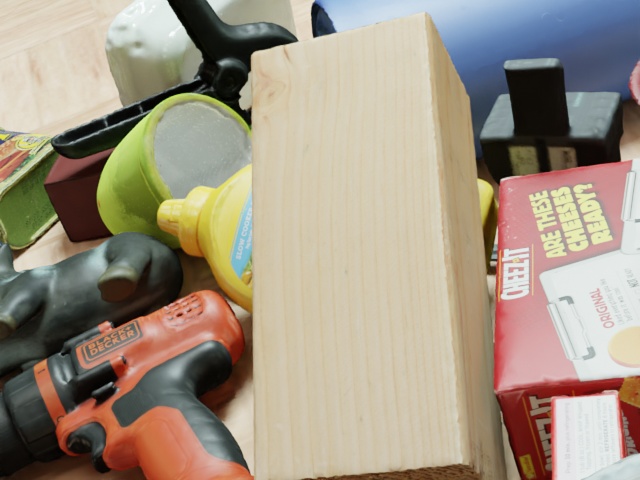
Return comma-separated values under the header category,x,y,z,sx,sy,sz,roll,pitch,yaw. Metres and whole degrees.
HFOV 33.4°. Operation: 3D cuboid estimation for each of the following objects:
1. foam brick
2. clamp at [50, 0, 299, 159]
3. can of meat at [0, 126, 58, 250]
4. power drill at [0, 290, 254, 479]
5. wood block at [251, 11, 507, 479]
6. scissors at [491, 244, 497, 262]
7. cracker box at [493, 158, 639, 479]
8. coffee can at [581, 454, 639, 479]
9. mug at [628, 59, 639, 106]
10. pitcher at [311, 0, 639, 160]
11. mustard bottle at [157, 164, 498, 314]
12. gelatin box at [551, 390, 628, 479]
category,x,y,z,sx,sy,sz,roll,pitch,yaw
foam brick,-0.158,-0.045,0.777,0.051,0.053,0.078,-8,36,15
clamp,-0.071,-0.125,0.746,0.209,0.165,0.036,5,22,-31
can of meat,-0.237,-0.039,0.805,0.084,0.057,0.102,9,43,32
power drill,-0.105,0.114,0.529,0.184,0.057,0.188,-28,36,-6
wood block,0.026,0.014,0.493,0.091,0.090,0.206,-10,65,18
scissors,0.016,0.014,0.644,0.202,0.016,0.096,17,50,41
cracker box,0.193,0.026,0.493,0.214,0.072,0.164,-9,34,17
coffee can,0.116,0.144,0.306,0.103,0.140,0.103,-13,35,9
mug,0.182,-0.032,0.440,0.093,0.081,0.117,-9,34,18
pitcher,0.119,-0.134,0.692,0.242,0.149,0.145,-19,31,-6
mustard bottle,-0.004,0.001,0.595,0.192,0.058,0.096,10,73,20
gelatin box,0.108,0.115,0.409,0.030,0.073,0.089,-7,36,16
